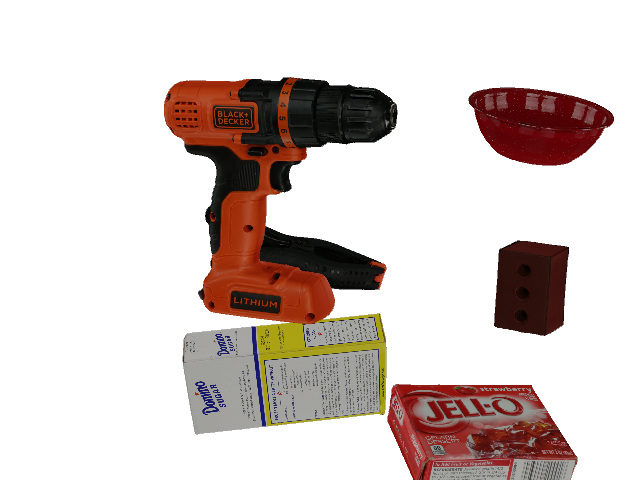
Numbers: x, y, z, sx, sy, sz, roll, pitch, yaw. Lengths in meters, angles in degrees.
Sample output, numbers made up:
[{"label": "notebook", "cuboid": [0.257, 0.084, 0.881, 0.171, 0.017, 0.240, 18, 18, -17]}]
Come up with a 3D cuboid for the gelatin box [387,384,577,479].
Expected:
[{"label": "gelatin box", "cuboid": [0.089, 0.111, 0.604, 0.089, 0.030, 0.073, 3, 25, -12]}]

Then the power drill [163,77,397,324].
[{"label": "power drill", "cuboid": [-0.029, -0.033, 0.825, 0.185, 0.188, 0.057, 5, 17, 22]}]

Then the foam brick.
[{"label": "foam brick", "cuboid": [0.197, 0.044, 0.997, 0.053, 0.078, 0.051, 8, 15, 30]}]

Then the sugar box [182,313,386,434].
[{"label": "sugar box", "cuboid": [-0.030, 0.119, 0.951, 0.176, 0.093, 0.048, -4, 36, -1]}]

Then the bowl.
[{"label": "bowl", "cuboid": [0.243, -0.125, 1.199, 0.162, 0.055, 0.162, 5, 23, -2]}]

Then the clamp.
[{"label": "clamp", "cuboid": [-0.030, 0.020, 1.160, 0.210, 0.036, 0.164, 16, 18, -6]}]
